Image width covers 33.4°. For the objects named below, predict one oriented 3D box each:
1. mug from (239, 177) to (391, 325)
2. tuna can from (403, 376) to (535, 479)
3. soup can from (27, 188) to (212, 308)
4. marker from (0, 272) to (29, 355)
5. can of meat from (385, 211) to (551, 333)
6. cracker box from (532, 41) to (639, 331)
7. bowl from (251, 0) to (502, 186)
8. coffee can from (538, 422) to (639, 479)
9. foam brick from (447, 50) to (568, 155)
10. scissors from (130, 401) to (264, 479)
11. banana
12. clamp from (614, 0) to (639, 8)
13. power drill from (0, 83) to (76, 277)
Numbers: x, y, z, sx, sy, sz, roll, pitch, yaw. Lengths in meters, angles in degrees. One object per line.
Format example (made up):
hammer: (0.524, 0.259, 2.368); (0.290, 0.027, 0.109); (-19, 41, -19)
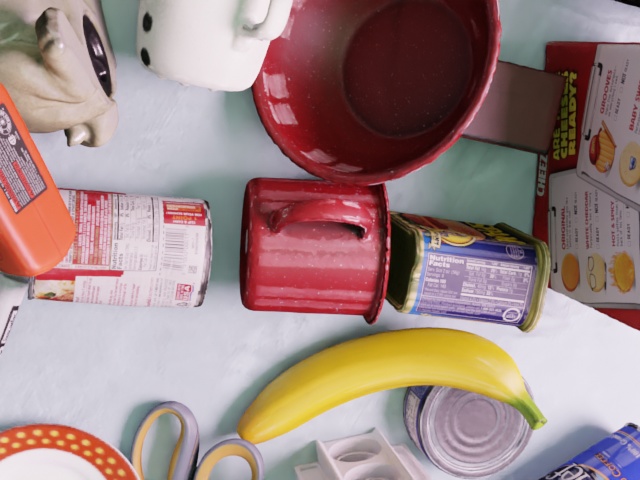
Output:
mug: (-0.004, 0.001, 0.640); (0.081, 0.117, 0.093); (3, 75, -8)
tuna can: (0.102, 0.117, 0.724); (0.086, 0.034, 0.086); (-2, 101, -12)
soup can: (-0.119, 0.005, 0.636); (0.102, 0.068, 0.068); (4, 99, -14)
marker: (-0.208, 0.078, 0.654); (0.020, 0.020, 0.121); (21, 95, -16)
can of meat: (0.084, 0.017, 0.668); (0.084, 0.102, 0.057); (7, 99, -12)
cracker box: (0.205, -0.034, 0.627); (0.072, 0.214, 0.164); (0, 100, -15)
bowl: (0.039, -0.109, 0.633); (0.162, 0.055, 0.162); (-3, 83, 30)
coffee can: (0.180, 0.204, 0.722); (0.140, 0.103, 0.103); (-30, 105, -6)
foam brick: (0.106, -0.088, 0.679); (0.078, 0.053, 0.051); (10, 97, -16)
scissors: (-0.087, 0.204, 0.695); (0.096, 0.016, 0.202); (5, 99, 8)
banana: (0.042, 0.091, 0.684); (0.198, 0.069, 0.037); (-6, 145, 13)
clamp: (0.220, -0.146, 0.641); (0.120, 0.171, 0.039); (12, 100, -6)
power drill: (-0.230, 0.000, 0.576); (0.188, 0.057, 0.184); (-14, 114, 21)
